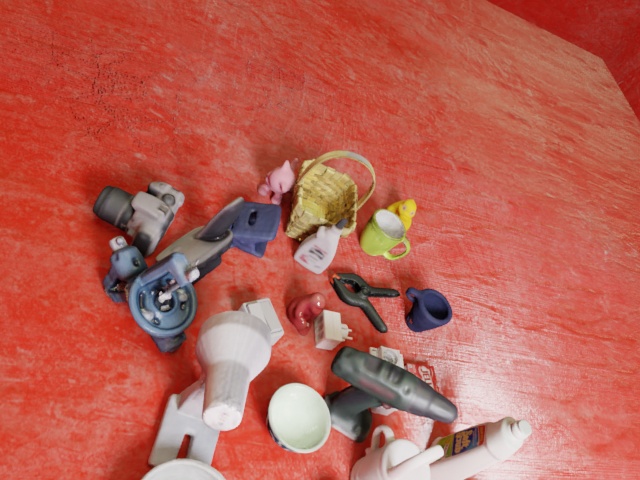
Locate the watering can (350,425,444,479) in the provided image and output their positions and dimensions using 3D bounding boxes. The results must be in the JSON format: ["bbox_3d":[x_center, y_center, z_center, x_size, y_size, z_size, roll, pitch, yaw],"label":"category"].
[{"bbox_3d":[0.146,0.404,0.986,0.173,0.193,0.101,50,45,10],"label":"watering can"}]

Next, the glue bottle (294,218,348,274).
[{"bbox_3d":[0.011,0.004,1.227,0.078,0.173,0.037,31,45,-9],"label":"glue bottle"}]

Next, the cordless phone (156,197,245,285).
[{"bbox_3d":[-0.218,-0.008,1.077,0.094,0.184,0.148,41,44,1],"label":"cordless phone"}]

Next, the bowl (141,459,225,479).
[{"bbox_3d":[-0.207,0.413,0.832,0.168,0.074,0.167,18,48,-21],"label":"bowl"}]

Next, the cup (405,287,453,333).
[{"bbox_3d":[0.227,0.163,1.301,0.118,0.094,0.092,36,44,-4],"label":"cup"}]

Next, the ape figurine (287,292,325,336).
[{"bbox_3d":[-0.021,0.139,1.158,0.078,0.092,0.076,-17,67,-41],"label":"ape figurine"}]

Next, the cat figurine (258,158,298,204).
[{"bbox_3d":[-0.085,-0.144,1.320,0.067,0.117,0.128,37,44,-3],"label":"cat figurine"}]

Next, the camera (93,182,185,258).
[{"bbox_3d":[-0.347,-0.063,1.095,0.137,0.100,0.143,29,45,-11],"label":"camera"}]

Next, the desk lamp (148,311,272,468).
[{"bbox_3d":[-0.163,0.241,0.896,0.118,0.213,0.203,23,47,-16],"label":"desk lamp"}]

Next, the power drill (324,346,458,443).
[{"bbox_3d":[0.103,0.290,1.038,0.230,0.208,0.076,34,45,-6],"label":"power drill"}]

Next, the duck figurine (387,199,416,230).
[{"bbox_3d":[0.217,-0.073,1.487,0.077,0.086,0.104,32,45,-8],"label":"duck figurine"}]

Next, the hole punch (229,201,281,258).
[{"bbox_3d":[-0.143,-0.031,1.212,0.101,0.091,0.108,23,47,-17],"label":"hole punch"}]

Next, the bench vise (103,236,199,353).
[{"bbox_3d":[-0.283,0.071,0.947,0.207,0.219,0.122,37,44,-3],"label":"bench vise"}]
